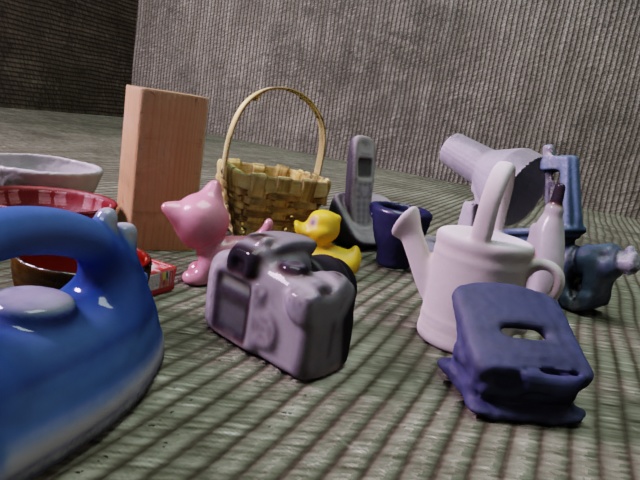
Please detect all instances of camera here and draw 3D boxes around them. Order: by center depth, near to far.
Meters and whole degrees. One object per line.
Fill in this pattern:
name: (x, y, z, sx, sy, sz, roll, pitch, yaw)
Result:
camera: (-0.015, 0.046, 0.533, 0.142, 0.101, 0.137, 20, 16, 40)

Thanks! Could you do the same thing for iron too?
iron: (-0.172, 0.040, 0.350, 0.118, 0.141, 0.259, 13, 13, 18)

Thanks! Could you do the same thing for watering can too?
watering can: (0.160, 0.013, 0.592, 0.172, 0.194, 0.101, 10, 13, 3)

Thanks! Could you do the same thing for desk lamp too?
desk lamp: (0.255, -0.061, 0.947, 0.118, 0.213, 0.202, -3, 17, -43)

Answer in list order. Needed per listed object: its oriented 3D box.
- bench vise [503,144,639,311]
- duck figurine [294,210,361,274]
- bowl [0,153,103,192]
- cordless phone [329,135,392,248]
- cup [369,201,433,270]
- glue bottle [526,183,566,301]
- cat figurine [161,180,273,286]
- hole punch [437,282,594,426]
bench vise: (0.364, -0.020, 0.832, 0.206, 0.220, 0.122, 17, 15, 32)
duck figurine: (0.007, 0.003, 0.774, 0.104, 0.086, 0.077, 9, 13, -2)
bowl: (-0.415, -0.081, 0.856, 0.167, 0.075, 0.167, 9, 13, -2)
cordless phone: (0.090, -0.082, 0.982, 0.093, 0.185, 0.148, 20, 17, 41)
cup: (0.109, -0.008, 0.875, 0.092, 0.095, 0.117, 0, 16, -37)
glue bottle: (0.297, 0.009, 0.758, 0.037, 0.173, 0.078, 7, 13, -10)
cat figurine: (-0.115, -0.008, 0.656, 0.128, 0.118, 0.067, 8, 13, -4)
hole punch: (0.167, 0.093, 0.482, 0.109, 0.091, 0.101, 7, 13, -10)
